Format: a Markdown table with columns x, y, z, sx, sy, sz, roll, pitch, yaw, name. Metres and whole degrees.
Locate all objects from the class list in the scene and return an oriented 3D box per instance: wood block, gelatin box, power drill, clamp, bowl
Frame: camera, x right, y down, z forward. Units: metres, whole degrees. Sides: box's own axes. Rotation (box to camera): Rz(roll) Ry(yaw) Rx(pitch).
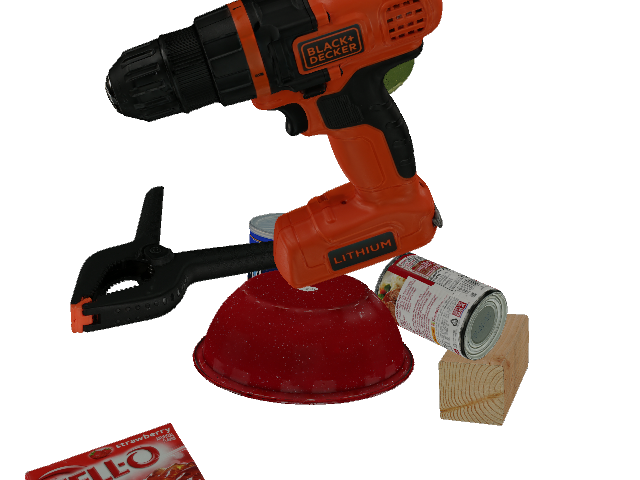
| x | y | z | sx | sy | sz | roll | pitch | yaw | name |
| --- | --- | --- | --- | --- | --- | --- | --- | --- | --- |
| 0.240 | 0.180 | 1.545 | 0.091 | 0.090 | 0.205 | 3 | 17 | 20 | wood block |
| -0.110 | 0.142 | 0.587 | 0.089 | 0.030 | 0.073 | -16 | 28 | -20 | gelatin box |
| -0.011 | -0.058 | 0.612 | 0.184 | 0.187 | 0.057 | -18 | 45 | -1 | power drill |
| -0.151 | 0.017 | 0.953 | 0.165 | 0.036 | 0.209 | 27 | 39 | 31 | clamp |
| -0.011 | 0.060 | 0.769 | 0.162 | 0.055 | 0.162 | 2 | 16 | -1 | bowl |

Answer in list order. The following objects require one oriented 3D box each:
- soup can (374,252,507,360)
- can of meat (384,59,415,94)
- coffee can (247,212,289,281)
| x | y | z | sx | sy | sz | roll | pitch | yaw | name |
| --- | --- | --- | --- | --- | --- | --- | --- | --- | --- |
| 0.108 | 0.058 | 0.962 | 0.102 | 0.068 | 0.068 | 24 | 15 | 38 | soup can |
| 0.037 | -0.191 | 0.975 | 0.084 | 0.057 | 0.102 | 37 | -22 | 34 | can of meat |
| -0.027 | 0.050 | 1.123 | 0.103 | 0.140 | 0.103 | 4 | 14 | -1 | coffee can |
